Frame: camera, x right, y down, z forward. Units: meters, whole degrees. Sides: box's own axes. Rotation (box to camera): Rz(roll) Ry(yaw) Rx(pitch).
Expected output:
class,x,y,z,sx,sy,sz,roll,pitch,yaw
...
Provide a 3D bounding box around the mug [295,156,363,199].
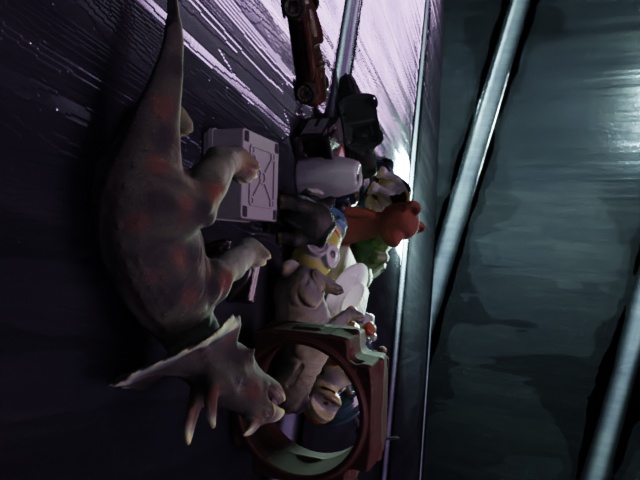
class,x,y,z,sx,sy,sz,roll,pitch,yaw
mug,0.023,-0.114,0.957,0.109,0.107,0.080,-44,134,-62

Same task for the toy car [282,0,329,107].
class,x,y,z,sx,sy,sz,roll,pitch,yaw
toy car,-0.017,-0.328,0.910,0.089,0.053,0.201,-52,141,-55

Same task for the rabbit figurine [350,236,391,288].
class,x,y,z,sx,sy,sz,roll,pitch,yaw
rabbit figurine,0.093,0.042,1.222,0.159,0.121,0.170,38,73,-75

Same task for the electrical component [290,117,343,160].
class,x,y,z,sx,sy,sz,roll,pitch,yaw
electrical component,0.002,-0.187,0.941,0.119,0.075,0.047,-63,149,-45

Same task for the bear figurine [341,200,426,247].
class,x,y,z,sx,sy,sz,roll,pitch,yaw
bear figurine,0.108,-0.012,1.078,0.120,0.196,0.132,65,32,-58

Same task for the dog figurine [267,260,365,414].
class,x,y,z,sx,sy,sz,roll,pitch,yaw
dog figurine,-0.045,0.148,0.820,0.172,0.121,0.190,44,61,-12

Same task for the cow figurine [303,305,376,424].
class,x,y,z,sx,sy,sz,roll,pitch,yaw
cow figurine,0.016,0.218,0.912,0.085,0.127,0.195,37,45,-17

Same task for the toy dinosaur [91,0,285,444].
class,x,y,z,sx,sy,sz,roll,pitch,yaw
toy dinosaur,-0.139,-0.004,0.486,0.192,0.131,0.404,-56,137,-59

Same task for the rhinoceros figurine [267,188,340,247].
class,x,y,z,sx,sy,sz,roll,pitch,yaw
rhinoceros figurine,-0.023,-0.041,0.800,0.190,0.112,0.073,-121,-148,-76

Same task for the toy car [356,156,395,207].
class,x,y,z,sx,sy,sz,roll,pitch,yaw
toy car,0.129,-0.123,1.309,0.102,0.109,0.161,105,-15,-62

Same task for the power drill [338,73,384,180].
class,x,y,z,sx,sy,sz,roll,pitch,yaw
power drill,0.071,-0.237,1.077,0.207,0.086,0.231,-144,-136,-84

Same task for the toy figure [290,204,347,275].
class,x,y,z,sx,sy,sz,roll,pitch,yaw
toy figure,0.001,-0.001,0.941,0.180,0.082,0.089,-76,-175,-51

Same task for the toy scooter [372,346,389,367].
class,x,y,z,sx,sy,sz,roll,pitch,yaw
toy scooter,0.119,0.328,1.286,0.135,0.075,0.184,-67,169,17

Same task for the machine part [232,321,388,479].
class,x,y,z,sx,sy,sz,roll,pitch,yaw
machine part,-0.015,0.214,0.717,0.087,0.201,0.201,-5,96,-69

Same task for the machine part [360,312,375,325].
class,x,y,z,sx,sy,sz,roll,pitch,yaw
machine part,0.075,0.246,1.185,0.079,0.079,0.243,54,40,-61

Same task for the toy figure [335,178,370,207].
class,x,y,z,sx,sy,sz,roll,pitch,yaw
toy figure,0.069,-0.112,1.177,0.064,0.058,0.154,60,33,-24

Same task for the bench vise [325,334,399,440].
class,x,y,z,sx,sy,sz,roll,pitch,yaw
bench vise,0.060,0.292,1.046,0.224,0.129,0.240,-51,121,-50

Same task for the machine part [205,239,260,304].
class,x,y,z,sx,sy,sz,roll,pitch,yaw
machine part,-0.110,0.036,0.683,0.138,0.039,0.084,43,59,-68

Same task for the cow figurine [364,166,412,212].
class,x,y,z,sx,sy,sz,roll,pitch,yaw
cow figurine,0.150,-0.082,1.156,0.068,0.098,0.167,-60,169,-18
